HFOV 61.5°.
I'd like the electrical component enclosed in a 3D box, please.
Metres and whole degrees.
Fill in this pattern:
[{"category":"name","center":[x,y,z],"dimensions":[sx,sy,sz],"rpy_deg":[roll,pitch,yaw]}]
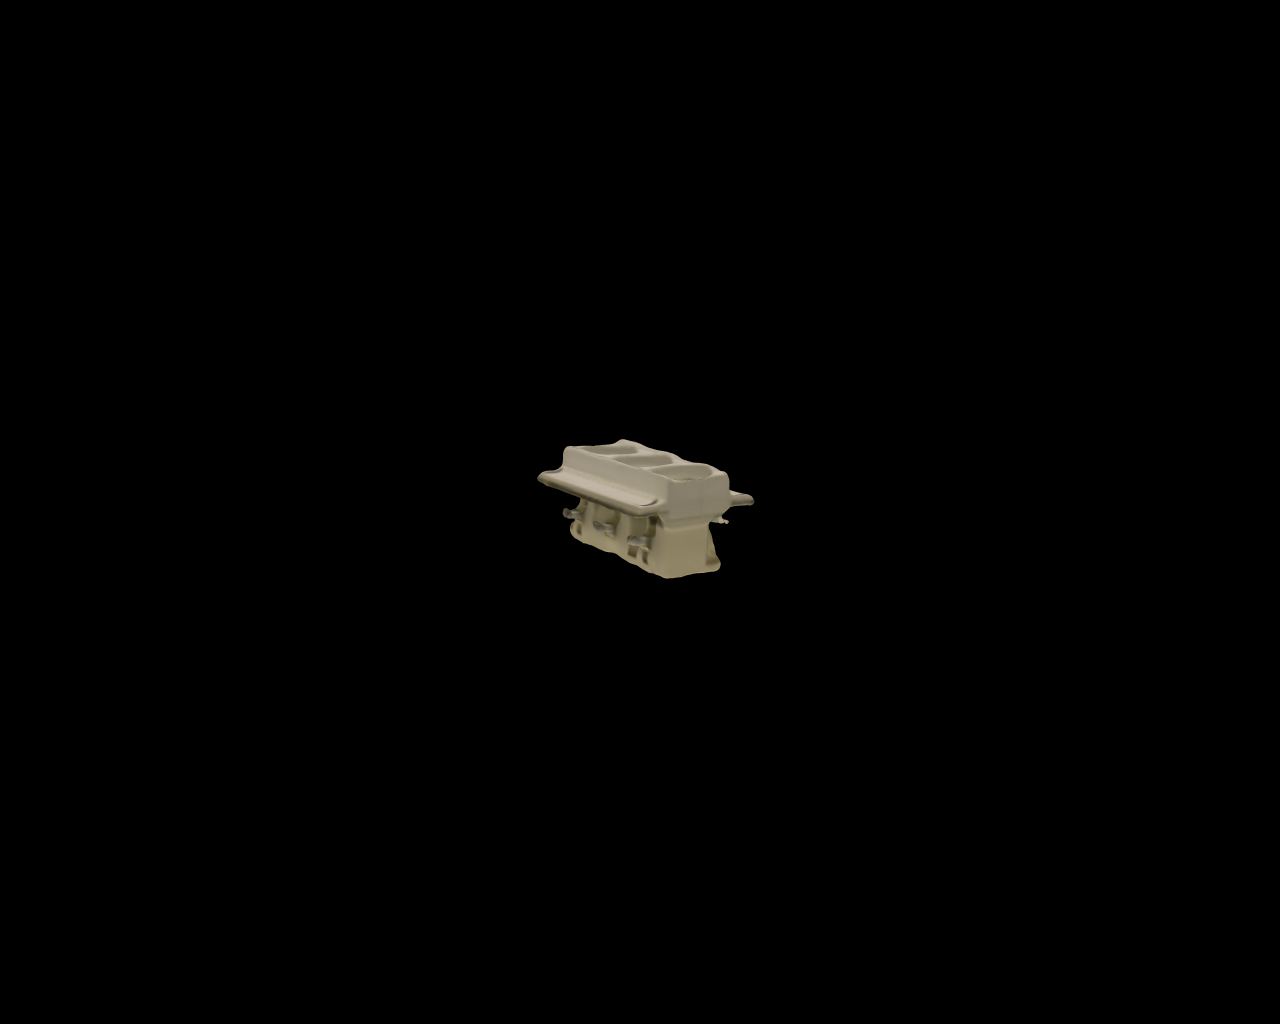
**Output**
[{"category":"electrical component","center":[0.001,-0.003,0.650],"dimensions":[0.079,0.063,0.121],"rpy_deg":[-8,16,-31]}]
